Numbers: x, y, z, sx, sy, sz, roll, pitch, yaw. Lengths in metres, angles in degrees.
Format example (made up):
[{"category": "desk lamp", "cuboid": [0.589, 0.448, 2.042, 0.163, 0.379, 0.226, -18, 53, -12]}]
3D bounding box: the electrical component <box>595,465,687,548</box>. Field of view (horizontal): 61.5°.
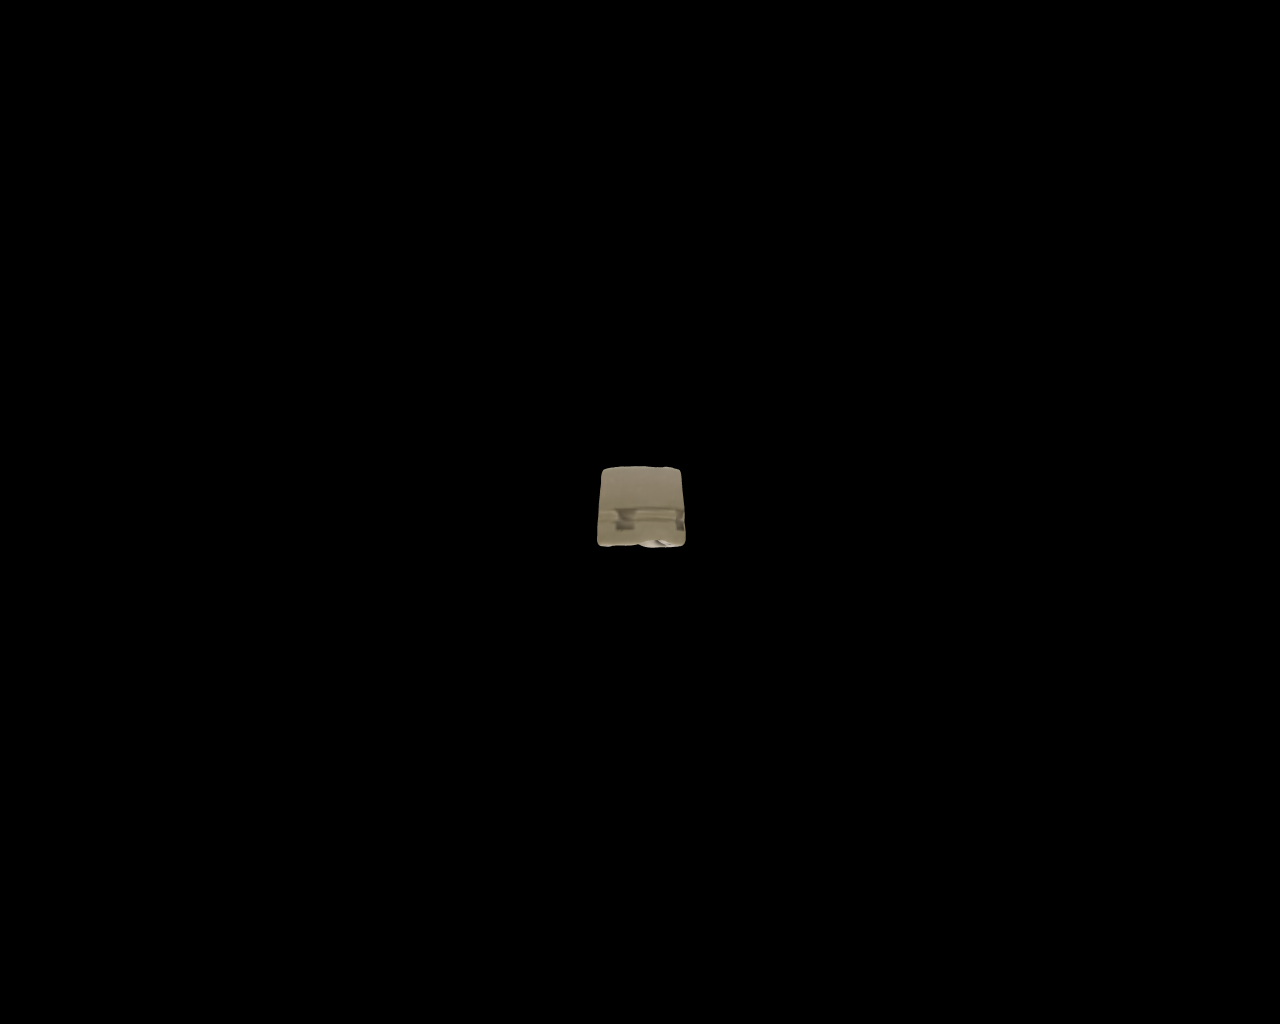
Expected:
[{"category": "electrical component", "cuboid": [0.001, -0.003, 0.650, 0.055, 0.047, 0.055, 0, -4, 0]}]
